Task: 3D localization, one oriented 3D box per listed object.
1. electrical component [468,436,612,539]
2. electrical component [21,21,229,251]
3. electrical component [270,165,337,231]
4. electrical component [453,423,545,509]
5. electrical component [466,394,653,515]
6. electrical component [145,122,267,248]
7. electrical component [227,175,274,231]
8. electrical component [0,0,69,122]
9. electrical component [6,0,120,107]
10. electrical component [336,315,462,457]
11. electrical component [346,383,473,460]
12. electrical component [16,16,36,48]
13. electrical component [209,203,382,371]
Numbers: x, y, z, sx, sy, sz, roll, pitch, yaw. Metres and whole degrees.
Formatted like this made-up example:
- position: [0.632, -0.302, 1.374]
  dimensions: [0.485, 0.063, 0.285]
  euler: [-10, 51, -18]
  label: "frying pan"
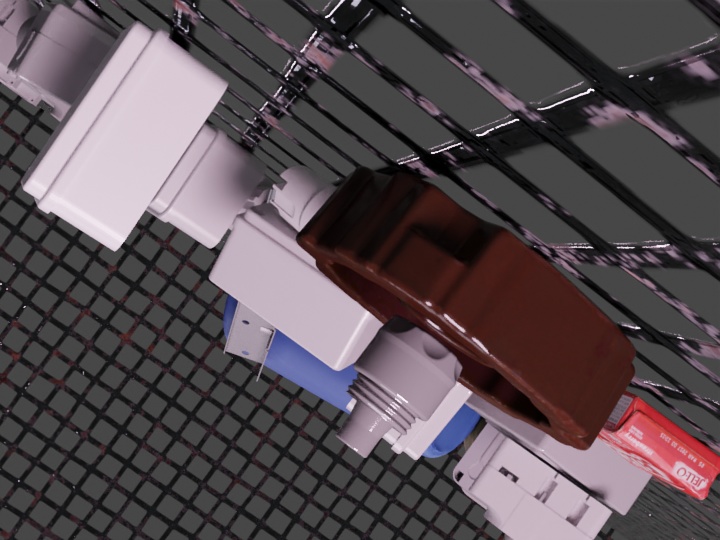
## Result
- position: [0.127, 0.170, 0.775]
  dimensions: [0.089, 0.055, 0.050]
  euler: [35, 175, 16]
  label: "electrical component"
- position: [-0.131, -0.074, 0.589]
  dimensions: [0.057, 0.113, 0.078]
  euler: [35, 176, -20]
  label: "electrical component"
- position: [-0.028, -0.038, 0.653]
  dimensions: [0.046, 0.040, 0.040]
  euler: [39, 178, 36]
  label: "electrical component"
- position: [0.147, 0.167, 0.955]
  dimensions: [0.078, 0.113, 0.057]
  euler: [33, 171, 29]
  label: "electrical component"
- position: [0.150, 0.118, 0.801]
  dimensions: [0.109, 0.056, 0.109]
  euler: [39, 174, -29]
  label: "electrical component"
- position: [-0.130, -0.071, 0.809]
  dimensions: [0.057, 0.078, 0.113]
  euler: [35, 176, -29]
  label: "electrical component"
- position: [-0.078, -0.048, 0.849]
  dimensions: [0.066, 0.047, 0.077]
  euler: [39, 170, -32]
  label: "electrical component"
- position: [-0.247, -0.158, 0.892]
  dimensions: [0.186, 0.060, 0.105]
  euler: [36, 175, 3]
  label: "electrical component"
- position: [-0.167, -0.126, 0.688]
  dimensions: [0.096, 0.061, 0.062]
  euler: [30, 180, -27]
  label: "electrical component"
- position: [0.014, 0.056, 0.491]
  dimensions: [0.043, 0.062, 0.043]
  euler: [37, 173, 6]
  label: "electrical component"
- position: [0.047, 0.069, 0.729]
  dimensions: [0.057, 0.078, 0.113]
  euler: [38, -159, 6]
  label: "electrical component"
- position: [-0.216, -0.159, 0.770]
  dimensions: [0.043, 0.043, 0.081]
  euler: [39, 174, -31]
  label: "electrical component"
- position: [-0.023, 0.005, 0.702]
  dimensions: [0.109, 0.056, 0.109]
  euler: [35, -160, 15]
  label: "electrical component"
